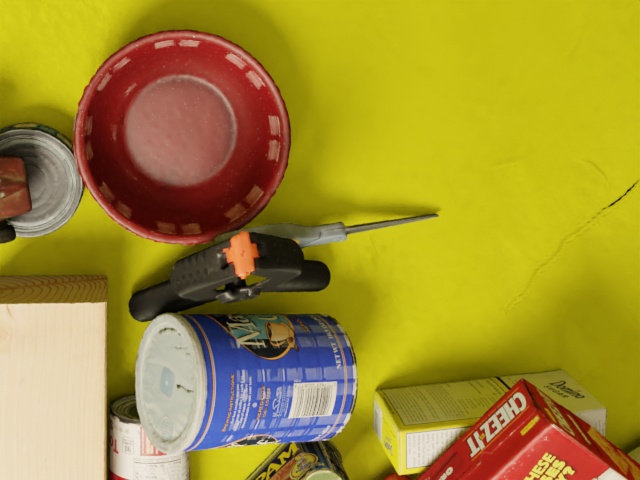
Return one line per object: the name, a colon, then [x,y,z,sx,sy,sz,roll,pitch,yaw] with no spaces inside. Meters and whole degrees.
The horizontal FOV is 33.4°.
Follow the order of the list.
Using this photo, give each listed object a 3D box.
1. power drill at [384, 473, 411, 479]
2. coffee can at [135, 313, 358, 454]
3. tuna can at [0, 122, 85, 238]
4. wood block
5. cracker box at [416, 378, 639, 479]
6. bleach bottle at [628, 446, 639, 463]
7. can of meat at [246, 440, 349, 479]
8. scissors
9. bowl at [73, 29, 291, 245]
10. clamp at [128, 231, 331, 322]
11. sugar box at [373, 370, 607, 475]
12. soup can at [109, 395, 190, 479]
power drill: [0.061,0.320,0.919,0.184,0.057,0.187,-43,95,7]
coffee can: [-0.057,0.107,0.819,0.140,0.103,0.103,3,103,-35]
tuna can: [-0.223,-0.045,0.814,0.086,0.034,0.086,-2,102,-10]
wood block: [-0.211,0.137,0.828,0.090,0.090,0.206,0,101,-11]
cracker box: [0.181,0.229,0.847,0.213,0.072,0.164,37,104,-26]
bleach bottle: [0.264,0.260,0.958,0.251,0.068,0.102,-33,109,1]
can of meat: [-0.021,0.217,0.883,0.102,0.084,0.057,-45,106,1]
scissors: [-0.006,0.001,0.866,0.201,0.096,0.016,-5,74,-38]
bowl: [-0.106,-0.080,0.817,0.162,0.055,0.162,-2,102,-10]
clamp: [-0.071,0.029,0.782,0.164,0.210,0.036,-12,82,-2]
sugar box: [0.139,0.151,0.893,0.176,0.093,0.048,-2,104,-9]
soup can: [-0.136,0.183,0.862,0.068,0.068,0.102,0,101,-11]
